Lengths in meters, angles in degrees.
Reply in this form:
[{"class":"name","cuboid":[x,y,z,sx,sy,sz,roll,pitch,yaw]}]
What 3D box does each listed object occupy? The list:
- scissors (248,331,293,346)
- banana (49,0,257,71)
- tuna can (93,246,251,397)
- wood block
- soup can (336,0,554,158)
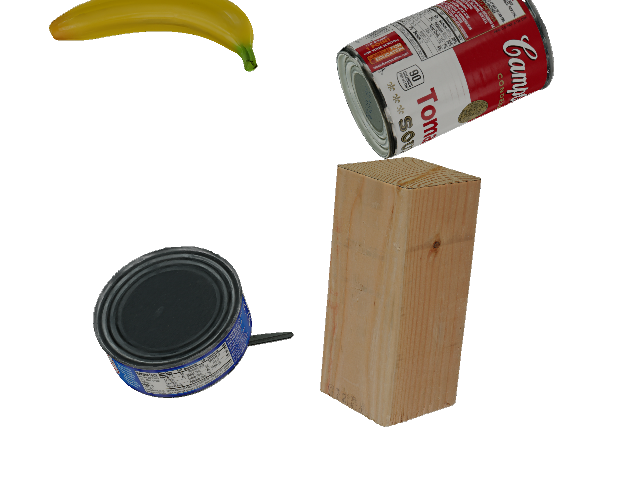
[{"class":"scissors","cuboid":[-0.115,0.126,1.178,0.201,0.016,0.096,2,26,-18]},{"class":"banana","cuboid":[-0.139,-0.193,0.936,0.198,0.037,0.069,10,47,16]},{"class":"tuna can","cuboid":[-0.083,0.046,0.607,0.086,0.086,0.034,0,-41,13]},{"class":"wood block","cuboid":[0.067,0.041,0.917,0.090,0.206,0.090,-9,22,-39]},{"class":"soup can","cuboid":[0.068,-0.096,0.595,0.102,0.068,0.068,-25,4,-9]}]
